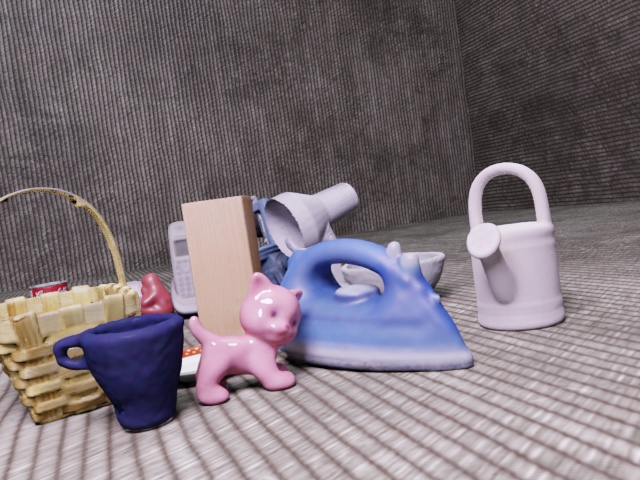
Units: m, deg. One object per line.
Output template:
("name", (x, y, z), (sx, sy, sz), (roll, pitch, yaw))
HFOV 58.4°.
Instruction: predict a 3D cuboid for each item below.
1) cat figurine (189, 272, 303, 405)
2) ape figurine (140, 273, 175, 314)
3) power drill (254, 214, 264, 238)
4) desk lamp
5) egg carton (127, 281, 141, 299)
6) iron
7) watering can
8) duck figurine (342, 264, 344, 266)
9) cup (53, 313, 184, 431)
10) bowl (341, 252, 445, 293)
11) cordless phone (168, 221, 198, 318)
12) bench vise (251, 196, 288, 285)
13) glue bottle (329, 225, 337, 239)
("cat figurine", (-0.070, 0.092, 0.583), (0.128, 0.118, 0.067), (-9, 4, -16))
("ape figurine", (-0.332, 0.111, 1.143), (0.076, 0.092, 0.078), (-7, 4, 21))
("power drill", (-0.098, 0.005, 1.380), (0.076, 0.208, 0.228), (-11, 4, -34))
("desk lamp", (0.010, 0.004, 1.080), (0.204, 0.213, 0.117), (-10, 4, -32))
("egg carton", (-0.440, 0.133, 1.247), (0.150, 0.069, 0.107), (-10, 4, -21))
("iron", (0.047, 0.060, 0.635), (0.257, 0.141, 0.119), (-5, 5, 44))
("watering can", (0.229, 0.005, 0.683), (0.100, 0.194, 0.173), (-7, 4, 15))
("duck figurine", (0.027, 0.055, 1.279), (0.104, 0.086, 0.078), (-7, 3, 14))
("cup", (-0.177, 0.123, 0.519), (0.118, 0.095, 0.091), (-8, 3, -4))
("bowl", (0.122, 0.067, 0.922), (0.167, 0.075, 0.167), (-8, 3, 1))
("cordless phone", (-0.219, 0.050, 1.108), (0.148, 0.185, 0.094), (-9, 4, -11))
("bench vise", (-0.085, 0.005, 1.244), (0.206, 0.220, 0.122), (-6, 4, 29))
("glue bottle", (0.015, 0.003, 1.438), (0.078, 0.173, 0.037), (-7, 4, 27))
